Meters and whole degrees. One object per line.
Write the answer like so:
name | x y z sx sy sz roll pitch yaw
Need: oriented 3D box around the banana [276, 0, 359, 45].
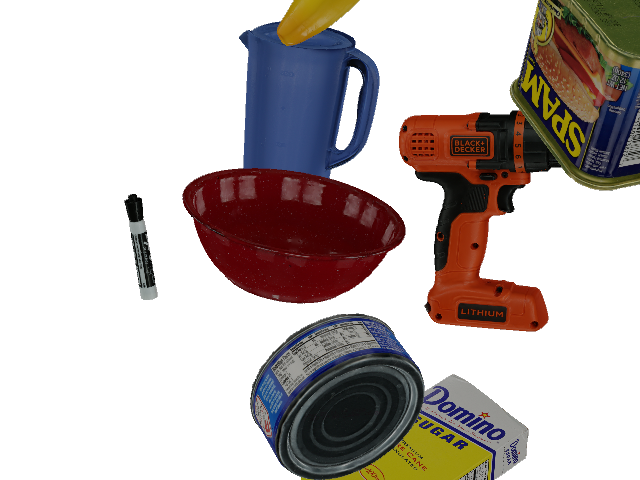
banana | 0.027 -0.217 0.771 0.070 0.197 0.037 -8 -40 39

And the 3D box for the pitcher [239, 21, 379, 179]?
pitcher | -0.026 -0.145 1.344 0.144 0.243 0.149 -4 26 -23

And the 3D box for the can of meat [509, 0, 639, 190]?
can of meat | 0.151 -0.092 0.573 0.057 0.084 0.102 -11 48 -16

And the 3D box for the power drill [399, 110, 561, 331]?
power drill | 0.160 -0.019 0.921 0.185 0.188 0.057 3 13 21

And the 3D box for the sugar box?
sugar box | 0.080 0.186 0.894 0.176 0.048 0.093 -29 44 -27

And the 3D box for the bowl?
bowl | -0.023 0.001 0.772 0.162 0.055 0.162 9 22 -4

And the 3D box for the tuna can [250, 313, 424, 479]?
tuna can | 0.010 0.081 0.544 0.086 0.086 0.034 0 34 -31

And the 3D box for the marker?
marker | -0.196 0.007 1.169 0.020 0.121 0.020 -5 21 2
